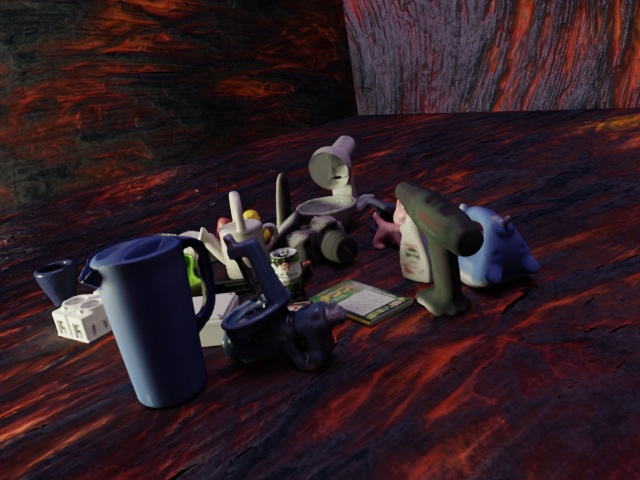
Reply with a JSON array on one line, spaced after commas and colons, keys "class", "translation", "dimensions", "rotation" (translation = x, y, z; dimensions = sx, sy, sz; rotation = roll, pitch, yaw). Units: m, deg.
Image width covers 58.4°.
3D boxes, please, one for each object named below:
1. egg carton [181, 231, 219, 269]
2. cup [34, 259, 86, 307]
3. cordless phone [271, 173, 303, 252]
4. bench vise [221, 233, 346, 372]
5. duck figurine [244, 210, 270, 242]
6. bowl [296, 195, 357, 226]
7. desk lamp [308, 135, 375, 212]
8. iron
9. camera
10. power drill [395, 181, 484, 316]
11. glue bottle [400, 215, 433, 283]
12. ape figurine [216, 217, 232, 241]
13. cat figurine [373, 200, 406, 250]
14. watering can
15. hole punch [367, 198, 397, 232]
[{"class": "egg carton", "translation": [-0.327, 0.025, 1.456], "dimensions": [0.149, 0.069, 0.107], "rotation": [6, 24, 40]}, {"class": "cup", "translation": [-0.585, 0.099, 1.322], "dimensions": [0.118, 0.095, 0.091], "rotation": [-20, 21, -30]}, {"class": "cordless phone", "translation": [-0.095, -0.065, 1.420], "dimensions": [0.094, 0.185, 0.147], "rotation": [-9, 18, 3]}, {"class": "bench vise", "translation": [-0.066, 0.088, 0.889], "dimensions": [0.207, 0.220, 0.121], "rotation": [-8, 18, 5]}, {"class": "duck figurine", "translation": [-0.179, -0.037, 1.539], "dimensions": [0.078, 0.086, 0.104], "rotation": [-19, 20, -26]}, {"class": "bowl", "translation": [0.022, -0.062, 1.529], "dimensions": [0.167, 0.075, 0.167], "rotation": [-9, 18, 3]}, {"class": "desk lamp", "translation": [0.063, -0.184, 1.653], "dimensions": [0.117, 0.214, 0.204], "rotation": [0, 20, 26]}, {"class": "iron", "translation": [0.305, -0.005, 1.104], "dimensions": [0.119, 0.141, 0.257], "rotation": [-14, 19, -12]}, {"class": "camera", "translation": [0.012, 0.005, 1.291], "dimensions": [0.143, 0.101, 0.136], "rotation": [-18, 20, -24]}, {"class": "power drill", "translation": [0.200, 0.015, 0.991], "dimensions": [0.076, 0.208, 0.229], "rotation": [-15, 19, -17]}, {"class": "glue bottle", "translation": [0.186, -0.004, 1.112], "dimensions": [0.077, 0.173, 0.037], "rotation": [8, 26, 43]}, {"class": "ape figurine", "translation": [-0.241, -0.014, 1.492], "dimensions": [0.076, 0.092, 0.077], "rotation": [-12, 18, -8]}, {"class": "cat figurine", "translation": [0.181, -0.041, 1.314], "dimensions": [0.127, 0.118, 0.067], "rotation": [0, 21, 27]}, {"class": "watering can", "translation": [-0.185, -0.013, 1.294], "dimensions": [0.173, 0.194, 0.100], "rotation": [-20, 21, -29]}, {"class": "hole punch", "translation": [0.179, -0.068, 1.442], "dimensions": [0.101, 0.091, 0.108], "rotation": [-16, 19, -18]}]
